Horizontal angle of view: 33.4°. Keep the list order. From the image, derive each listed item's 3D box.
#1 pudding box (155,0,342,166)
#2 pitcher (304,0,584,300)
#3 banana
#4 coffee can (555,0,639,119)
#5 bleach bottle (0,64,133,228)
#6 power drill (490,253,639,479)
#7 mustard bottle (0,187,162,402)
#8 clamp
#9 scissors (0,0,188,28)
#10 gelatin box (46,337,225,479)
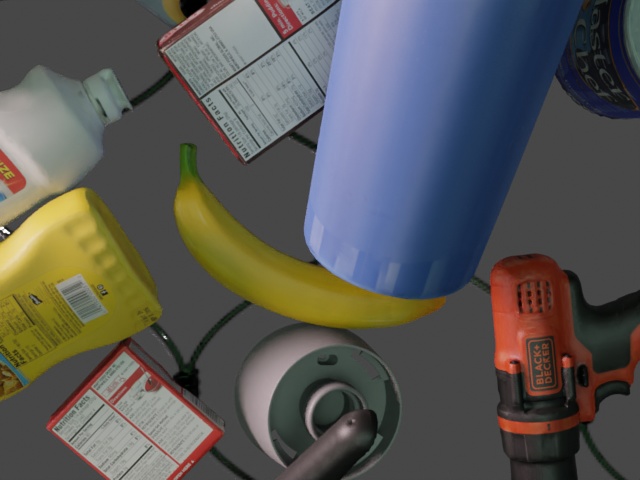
[{"bbox_3d":[-0.029,-0.114,0.652,0.113,0.039,0.090,-35,113,2],"label":"pudding box"},{"bbox_3d":[0.072,-0.095,0.603,0.149,0.145,0.243,5,120,-16],"label":"pitcher"},{"bbox_3d":[-0.017,0.015,0.675,0.197,0.037,0.069,30,94,-7],"label":"banana"},{"bbox_3d":[0.204,-0.122,0.625,0.102,0.140,0.103,0,96,-5],"label":"coffee can"},{"bbox_3d":[-0.235,-0.042,0.641,0.251,0.068,0.102,-27,100,-3],"label":"bleach bottle"},{"bbox_3d":[0.206,0.093,0.691,0.187,0.057,0.184,-7,97,-4],"label":"power drill"},{"bbox_3d":[-0.200,0.051,0.651,0.191,0.058,0.096,-28,125,0],"label":"mustard bottle"},{"bbox_3d":[-0.019,0.184,0.670,0.210,0.036,0.164,-24,129,22],"label":"clamp"},{"bbox_3d":[-0.130,-0.147,0.659,0.201,0.016,0.096,-25,98,-1],"label":"scissors"},{"bbox_3d":[-0.117,0.118,0.683,0.089,0.030,0.073,43,93,-8],"label":"gelatin box"}]
